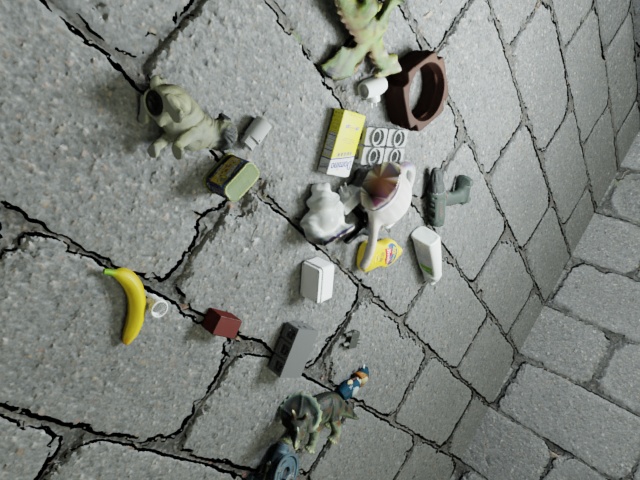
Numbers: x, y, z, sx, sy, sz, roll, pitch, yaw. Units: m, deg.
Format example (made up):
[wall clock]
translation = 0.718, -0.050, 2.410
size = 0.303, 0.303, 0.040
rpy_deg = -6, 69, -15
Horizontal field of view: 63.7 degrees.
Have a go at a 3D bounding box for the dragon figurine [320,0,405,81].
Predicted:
[dragon figurine]
translation = 0.081, -0.510, 1.272
size = 0.409, 0.124, 0.240
rpy_deg = 6, 111, -46

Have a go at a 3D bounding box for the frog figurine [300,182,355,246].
[frog figurine]
translation = 0.004, -0.071, 1.402
size = 0.138, 0.122, 0.159
rpy_deg = -28, 89, -16

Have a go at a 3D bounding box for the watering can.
[watering can]
translation = 0.182, -0.087, 1.500
size = 0.350, 0.105, 0.221
rpy_deg = -61, 150, -7
